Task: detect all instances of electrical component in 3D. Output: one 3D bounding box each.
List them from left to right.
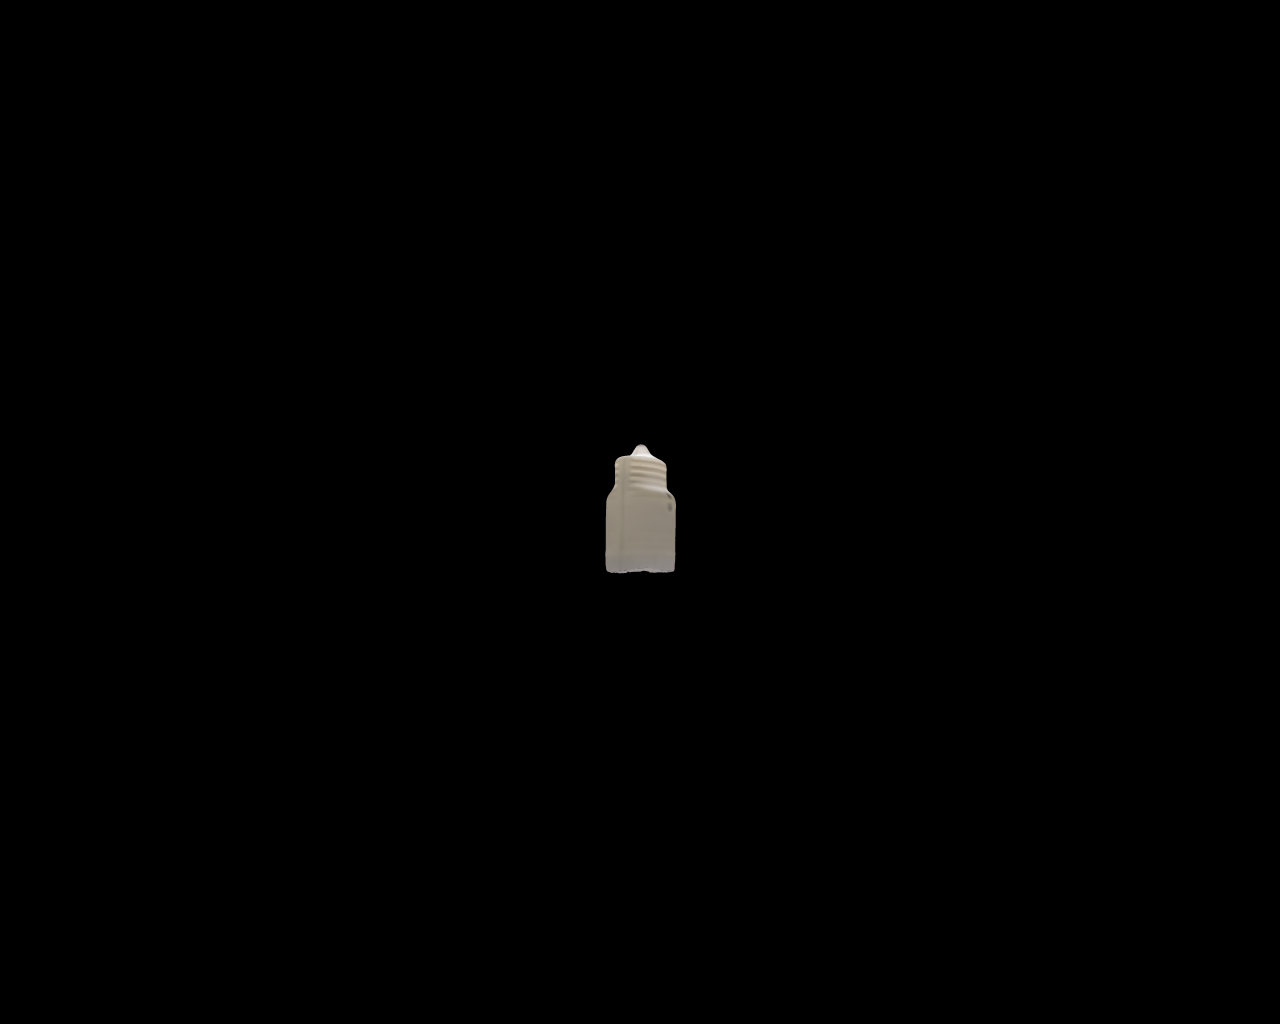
[{"bbox_3d":[0.001,-0.003,0.650,0.043,0.081,0.043,0,-6,0],"label":"electrical component"}]
